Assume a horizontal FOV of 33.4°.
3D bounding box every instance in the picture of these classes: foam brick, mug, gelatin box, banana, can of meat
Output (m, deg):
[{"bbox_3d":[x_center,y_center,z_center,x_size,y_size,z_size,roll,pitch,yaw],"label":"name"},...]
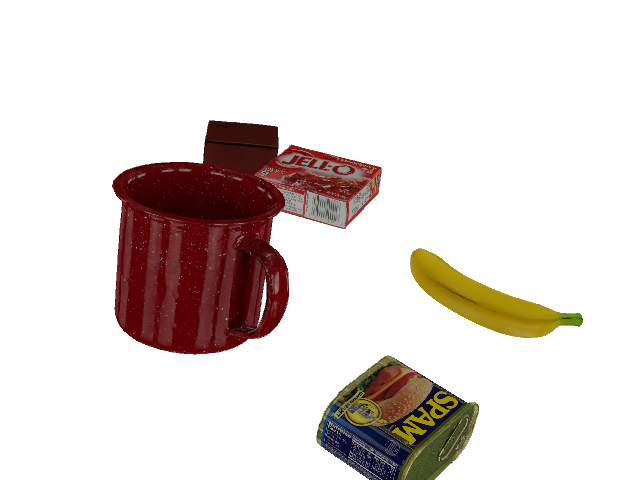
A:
[{"bbox_3d":[-0.085,-0.092,1.141,0.078,0.051,0.053,5,31,-3],"label":"foam brick"},{"bbox_3d":[-0.061,0.014,0.583,0.117,0.081,0.093,24,27,35],"label":"mug"},{"bbox_3d":[-0.003,-0.048,0.900,0.089,0.030,0.073,17,32,20],"label":"gelatin box"},{"bbox_3d":[0.147,0.053,1.016,0.198,0.037,0.069,26,17,39],"label":"banana"},{"bbox_3d":[0.059,0.143,0.826,0.084,0.057,0.101,30,39,28],"label":"can of meat"}]
